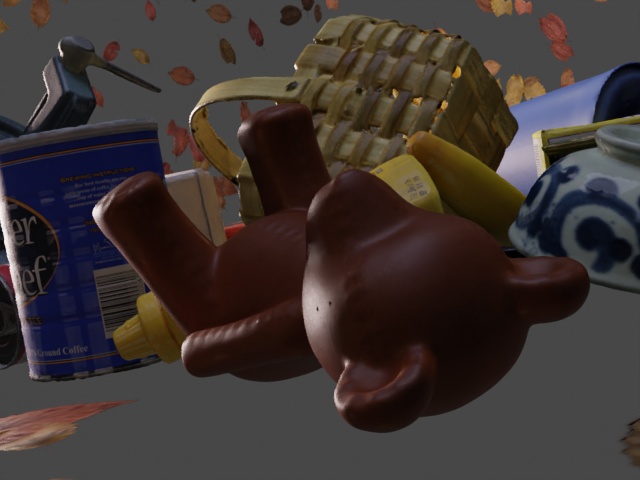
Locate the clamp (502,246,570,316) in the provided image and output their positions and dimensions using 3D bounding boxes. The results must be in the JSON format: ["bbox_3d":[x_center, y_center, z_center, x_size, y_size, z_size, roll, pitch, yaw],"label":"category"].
[{"bbox_3d":[0.089,0.021,0.599,0.172,0.039,0.120,-6,1,30],"label":"clamp"}]

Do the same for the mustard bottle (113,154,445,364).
[{"bbox_3d":[-0.024,0.018,0.582,0.191,0.058,0.096,-25,16,2],"label":"mustard bottle"}]

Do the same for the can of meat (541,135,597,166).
[{"bbox_3d":[0.185,-0.026,0.682,0.058,0.084,0.101,-8,4,28],"label":"can of meat"}]

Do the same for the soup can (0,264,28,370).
[{"bbox_3d":[-0.182,0.044,0.731,0.069,0.068,0.102,-6,5,43],"label":"soup can"}]

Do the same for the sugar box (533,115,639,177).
[{"bbox_3d":[0.253,-0.050,0.787,0.176,0.093,0.048,-9,5,4],"label":"sugar box"}]

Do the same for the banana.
[{"bbox_3d":[0.117,-0.016,0.680,0.070,0.037,0.197,42,10,32],"label":"banana"}]

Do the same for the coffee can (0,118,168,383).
[{"bbox_3d":[-0.136,0.005,0.642,0.103,0.140,0.103,-10,4,1],"label":"coffee can"}]

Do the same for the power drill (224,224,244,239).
[{"bbox_3d":[-0.007,0.001,0.994,0.185,0.057,0.187,-12,0,21],"label":"power drill"}]

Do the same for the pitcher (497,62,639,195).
[{"bbox_3d":[0.206,-0.068,0.948,0.149,0.145,0.243,29,-21,-29],"label":"pitcher"}]
